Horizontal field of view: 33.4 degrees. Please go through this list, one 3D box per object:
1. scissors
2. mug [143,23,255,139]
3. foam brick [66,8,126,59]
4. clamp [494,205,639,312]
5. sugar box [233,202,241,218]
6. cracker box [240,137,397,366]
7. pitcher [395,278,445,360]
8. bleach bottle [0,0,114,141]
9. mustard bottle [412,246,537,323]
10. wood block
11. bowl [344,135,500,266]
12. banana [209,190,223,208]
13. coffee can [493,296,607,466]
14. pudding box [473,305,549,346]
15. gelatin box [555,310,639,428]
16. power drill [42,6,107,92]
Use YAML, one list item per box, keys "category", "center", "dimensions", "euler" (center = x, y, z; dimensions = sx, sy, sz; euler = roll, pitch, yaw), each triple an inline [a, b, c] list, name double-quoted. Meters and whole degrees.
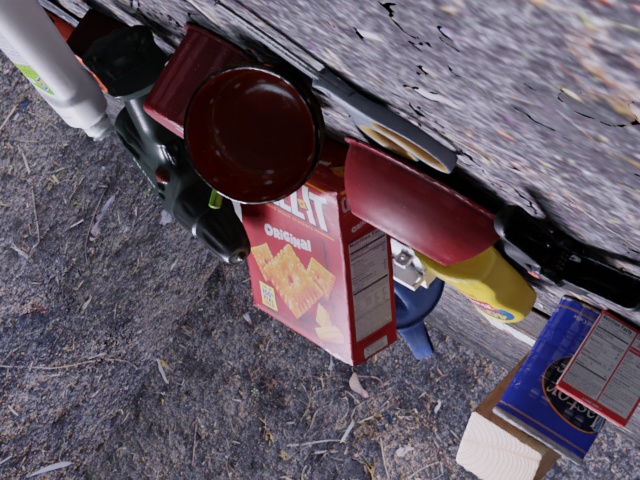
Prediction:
- category: "scissors"
  center: [0.010, -0.106, 0.772]
  dimensions: [0.201, 0.016, 0.096]
  euler: [33, 177, -4]
- category: "mug"
  center: [-0.095, -0.123, 0.924]
  dimensions: [0.093, 0.081, 0.117]
  euler: [31, 177, 14]
- category: "foam brick"
  center: [-0.226, -0.207, 1.156]
  dimensions: [0.078, 0.051, 0.053]
  euler: [30, 177, 36]
- category: "clamp"
  center: [0.188, 0.020, 0.802]
  dimensions: [0.120, 0.039, 0.171]
  euler: [37, -176, 13]
- category: "sugar box"
  center: [-0.109, -0.095, 1.234]
  dimensions: [0.093, 0.048, 0.176]
  euler: [34, -161, -47]
- category: "cracker box"
  center: [-0.007, 0.001, 1.073]
  dimensions: [0.164, 0.072, 0.214]
  euler: [29, 138, 41]
- category: "pitcher"
  center: [0.103, 0.062, 1.372]
  dimensions: [0.145, 0.149, 0.242]
  euler: [20, 178, 11]
- category: "bleach bottle"
  center: [-0.303, -0.207, 1.119]
  dimensions: [0.103, 0.068, 0.250]
  euler: [27, 157, 53]
- category: "mustard bottle"
  center: [0.171, 0.042, 1.099]
  dimensions: [0.096, 0.058, 0.191]
  euler: [27, 175, 37]
- category: "wood block"
  center: [0.256, 0.193, 1.232]
  dimensions: [0.091, 0.205, 0.090]
  euler: [31, 134, 24]
- category: "bowl"
  center: [0.078, -0.024, 0.887]
  dimensions: [0.162, 0.055, 0.162]
  euler: [29, -177, -2]
- category: "banana"
  center: [-0.050, -0.091, 0.966]
  dimensions: [0.037, 0.069, 0.198]
  euler: [2, 160, -30]
- category: "coffee can"
  center: [0.256, 0.143, 1.087]
  dimensions: [0.103, 0.140, 0.103]
  euler: [32, 177, 2]
- category: "pudding box"
  center: [0.263, 0.106, 1.385]
  dimensions: [0.114, 0.039, 0.090]
  euler: [28, 175, 29]
- category: "gelatin box"
  center: [0.279, 0.122, 1.018]
  dimensions: [0.073, 0.089, 0.030]
  euler: [32, 178, 12]
- category: "power drill"
  center: [-0.313, -0.252, 1.274]
  dimensions: [0.187, 0.057, 0.184]
  euler: [36, 179, -16]
